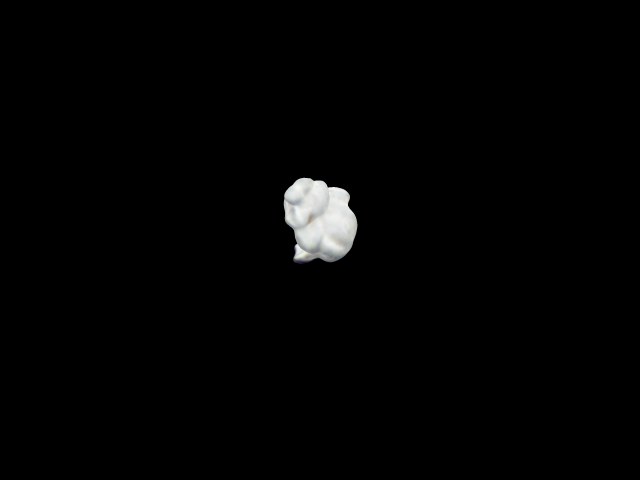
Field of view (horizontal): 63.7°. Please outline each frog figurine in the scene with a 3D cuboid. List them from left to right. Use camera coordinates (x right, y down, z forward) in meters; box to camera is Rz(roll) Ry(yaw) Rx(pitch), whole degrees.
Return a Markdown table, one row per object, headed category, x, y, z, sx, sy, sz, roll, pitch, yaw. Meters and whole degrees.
| category | x | y | z | sx | sy | sz | roll | pitch | yaw |
| --- | --- | --- | --- | --- | --- | --- | --- | --- | --- |
| frog figurine | 0.003 | -0.043 | 0.850 | 0.123 | 0.155 | 0.140 | 27 | 55 | 22 |
